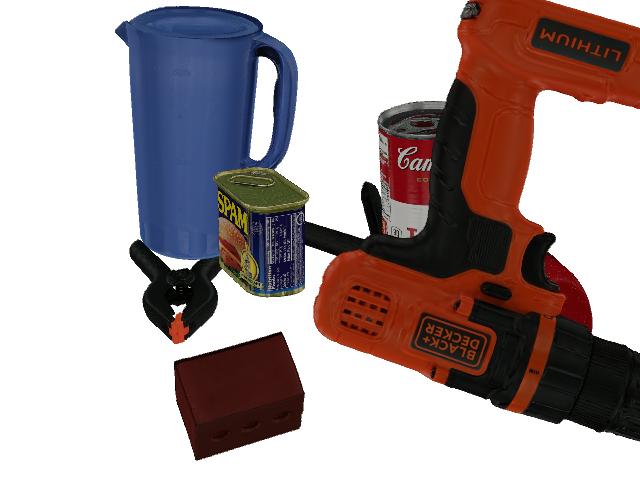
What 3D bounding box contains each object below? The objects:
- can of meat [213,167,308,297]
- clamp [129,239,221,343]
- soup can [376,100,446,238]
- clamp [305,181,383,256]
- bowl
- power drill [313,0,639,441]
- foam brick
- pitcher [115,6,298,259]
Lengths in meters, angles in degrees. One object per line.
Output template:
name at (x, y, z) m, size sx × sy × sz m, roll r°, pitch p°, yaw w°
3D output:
can of meat at (-0.051, -0.007, 0.908) m, size 0.057 × 0.084 × 0.102 m, roll -10°, pitch 24°, yaw -24°
clamp at (-0.141, 0.045, 1.155) m, size 0.120 × 0.039 × 0.171 m, roll -13°, pitch 38°, yaw -7°
soup can at (0.076, -0.040, 0.757) m, size 0.068 × 0.102 × 0.068 m, roll -3°, pitch 26°, yaw 1°
clamp at (0.059, 0.014, 1.223) m, size 0.164 × 0.036 × 0.210 m, roll -18°, pitch 51°, yaw -37°
bowl at (0.226, 0.084, 1.089) m, size 0.161 × 0.162 × 0.055 m, roll 0°, pitch -1°, yaw -33°
power drill at (0.107, -0.011, 0.502) m, size 0.184 × 0.188 × 0.057 m, roll 18°, pitch 6°, yaw 2°
foam brick at (-0.055, 0.105, 0.720) m, size 0.078 × 0.051 × 0.053 m, roll -15°, pitch -35°, yaw -16°
pitcher at (-0.118, -0.106, 1.075) m, size 0.144 × 0.243 × 0.149 m, roll -10°, pitch 28°, yaw -28°
